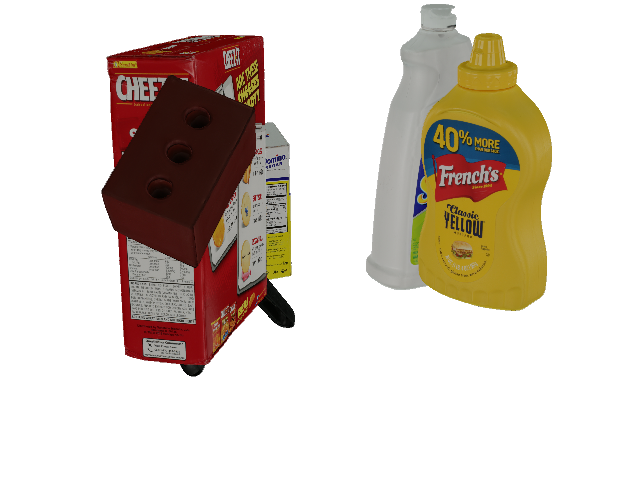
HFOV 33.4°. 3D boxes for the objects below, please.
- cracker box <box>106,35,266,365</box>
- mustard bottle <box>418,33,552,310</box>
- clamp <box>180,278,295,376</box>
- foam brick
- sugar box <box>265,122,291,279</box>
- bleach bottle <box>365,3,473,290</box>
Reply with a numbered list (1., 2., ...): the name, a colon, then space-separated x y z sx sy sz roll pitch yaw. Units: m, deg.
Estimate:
1. cracker box: -0.093 -0.037 0.785 0.072 0.214 0.164 3 15 12
2. mustard bottle: 0.116 -0.050 0.758 0.096 0.192 0.058 18 30 39
3. clamp: -0.093 0.014 1.042 0.036 0.210 0.164 -10 1 35
4. foam brick: -0.073 -0.036 0.566 0.053 0.078 0.051 22 -21 6
5. sugar box: -0.066 -0.049 1.328 0.048 0.176 0.093 -9 25 -12
6. bleach bottle: 0.095 -0.086 0.972 0.102 0.251 0.068 -11 23 -27
